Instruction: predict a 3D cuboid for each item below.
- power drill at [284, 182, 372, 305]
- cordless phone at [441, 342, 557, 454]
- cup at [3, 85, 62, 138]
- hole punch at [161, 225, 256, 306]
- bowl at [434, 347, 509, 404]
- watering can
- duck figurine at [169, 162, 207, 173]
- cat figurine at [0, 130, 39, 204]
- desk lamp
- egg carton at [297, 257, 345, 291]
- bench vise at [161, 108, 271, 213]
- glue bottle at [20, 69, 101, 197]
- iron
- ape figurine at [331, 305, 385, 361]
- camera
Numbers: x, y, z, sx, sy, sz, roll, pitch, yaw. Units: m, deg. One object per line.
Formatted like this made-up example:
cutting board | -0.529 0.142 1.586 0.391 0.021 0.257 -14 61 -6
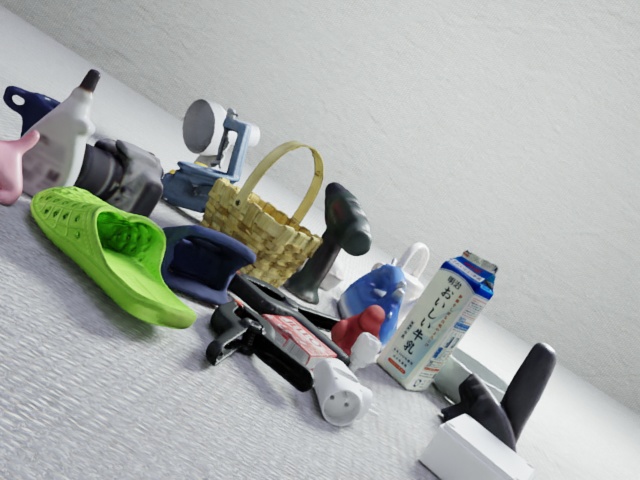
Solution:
power drill | 0.010 0.004 1.065 0.076 0.208 0.229 29 8 -26
cordless phone | 0.266 0.219 0.818 0.094 0.185 0.147 32 7 -9
cup | -0.395 -0.151 0.802 0.118 0.095 0.091 29 8 -31
hole punch | -0.152 0.018 0.731 0.109 0.091 0.100 28 8 -34
bowl | 0.256 0.252 1.004 0.167 0.074 0.167 32 7 -4
watering can | 0.185 0.097 1.267 0.172 0.194 0.101 35 7 18
duck figurine | -0.271 -0.126 1.215 0.105 0.086 0.077 31 7 -13
cat figurine | -0.359 -0.113 0.599 0.067 0.117 0.128 37 8 34
desk lamp | -0.242 -0.201 1.332 0.117 0.213 0.204 37 8 34
egg carton | -0.012 0.047 1.248 0.107 0.069 0.150 29 8 -29
bench vise | -0.174 -0.127 1.106 0.208 0.219 0.121 30 7 -20
glue bottle | -0.314 -0.132 0.702 0.078 0.173 0.037 32 7 -8
iron | 0.121 0.113 1.081 0.119 0.141 0.258 32 7 -6
ape figurine | 0.063 0.137 0.860 0.077 0.092 0.076 34 7 11
camera | -0.311 -0.106 0.835 0.142 0.101 0.137 38 9 38
